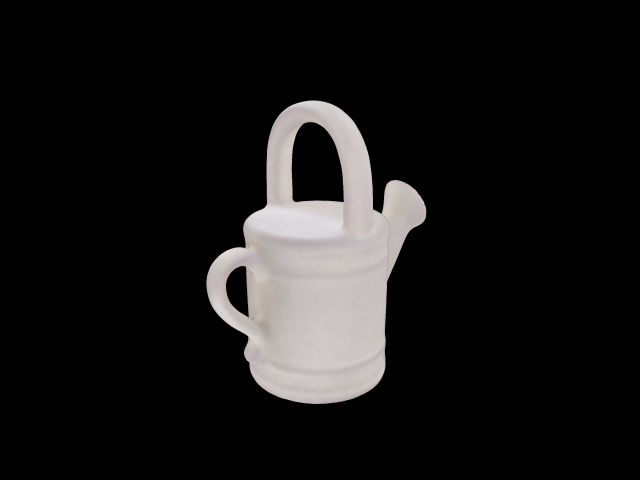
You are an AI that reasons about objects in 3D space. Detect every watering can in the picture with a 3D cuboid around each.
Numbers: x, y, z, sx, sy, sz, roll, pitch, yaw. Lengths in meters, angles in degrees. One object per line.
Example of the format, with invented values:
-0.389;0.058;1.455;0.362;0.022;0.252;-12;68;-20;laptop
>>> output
0.002;0.001;0.402;0.100;0.194;0.173;10;22;28;watering can
